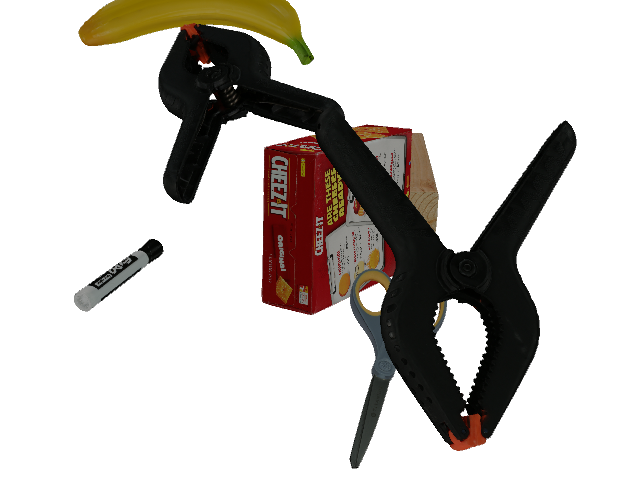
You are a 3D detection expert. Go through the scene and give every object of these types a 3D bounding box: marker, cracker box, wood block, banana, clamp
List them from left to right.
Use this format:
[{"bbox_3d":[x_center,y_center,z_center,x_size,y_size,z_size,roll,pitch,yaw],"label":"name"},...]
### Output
[{"bbox_3d":[-0.181,0.029,0.976,0.020,0.020,0.121,0,24,28],"label":"marker"},{"bbox_3d":[-0.102,-0.190,0.902,0.198,0.069,0.037,4,-33,0],"label":"banana"},{"bbox_3d":[-0.054,-0.098,0.712,0.120,0.039,0.171,-14,45,-2],"label":"clamp"},{"bbox_3d":[0.020,-0.030,1.129,0.072,0.164,0.213,9,16,30],"label":"cracker box"},{"bbox_3d":[0.105,-0.070,1.469,0.091,0.090,0.206,1,28,-1],"label":"wood block"},{"bbox_3d":[0.071,0.015,0.629,0.164,0.210,0.036,8,-18,-8],"label":"clamp"}]

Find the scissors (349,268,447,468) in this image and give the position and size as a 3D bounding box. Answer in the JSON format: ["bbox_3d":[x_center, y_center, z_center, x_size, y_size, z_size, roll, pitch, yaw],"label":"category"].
[{"bbox_3d":[0.041,0.096,0.917,0.096,0.201,0.016,31,-37,13],"label":"scissors"}]
